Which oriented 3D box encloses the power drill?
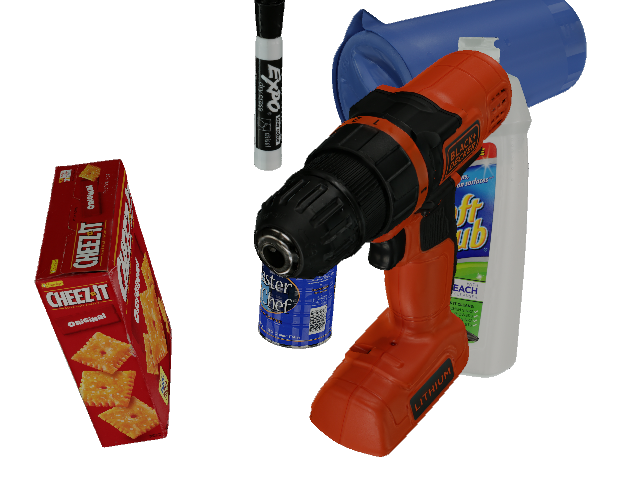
[{"bbox_3d":[0.032,0.017,0.531,0.057,0.188,0.184,25,43,27],"label":"power drill"}]

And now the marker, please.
[{"bbox_3d":[-0.033,-0.102,0.686,0.020,0.121,0.020,2,32,-1],"label":"marker"}]

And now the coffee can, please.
[{"bbox_3d":[-0.030,0.059,1.430,0.103,0.140,0.103,4,24,-2],"label":"coffee can"}]

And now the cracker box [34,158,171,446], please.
[{"bbox_3d":[-0.192,0.058,0.985,0.072,0.214,0.164,-8,40,0],"label":"cracker box"}]

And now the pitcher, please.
[{"bbox_3d":[0.145,-0.157,1.045,0.242,0.149,0.145,-21,46,-29],"label":"pitcher"}]

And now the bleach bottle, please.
[{"bbox_3d":[0.107,-0.028,0.814,0.103,0.251,0.067,8,13,31],"label":"bleach bottle"}]
